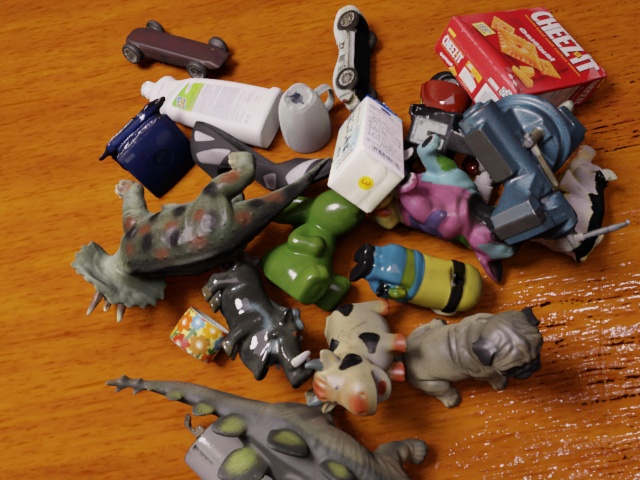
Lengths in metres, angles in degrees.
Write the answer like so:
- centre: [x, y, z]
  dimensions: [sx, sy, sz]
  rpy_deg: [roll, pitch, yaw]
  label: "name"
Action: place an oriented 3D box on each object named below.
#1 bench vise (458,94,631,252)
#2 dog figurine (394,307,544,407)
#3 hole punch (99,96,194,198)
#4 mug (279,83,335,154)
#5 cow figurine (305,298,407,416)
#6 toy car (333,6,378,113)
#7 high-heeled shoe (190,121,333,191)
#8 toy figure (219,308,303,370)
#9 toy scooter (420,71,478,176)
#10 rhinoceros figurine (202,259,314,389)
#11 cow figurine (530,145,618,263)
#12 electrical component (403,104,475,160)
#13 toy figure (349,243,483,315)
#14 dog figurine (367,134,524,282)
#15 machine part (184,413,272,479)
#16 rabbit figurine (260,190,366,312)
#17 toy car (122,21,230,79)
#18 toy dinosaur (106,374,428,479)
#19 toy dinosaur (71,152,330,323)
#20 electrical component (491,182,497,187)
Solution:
- centre: [0.292, -0.107, 0.698]
  dimensions: [0.224, 0.129, 0.240]
  rpy_deg: [46, 56, 6]
  label: "bench vise"
- centre: [0.174, 0.138, 0.673]
  dimensions: [0.172, 0.190, 0.121]
  rpy_deg: [-20, 69, 2]
  label: "dog figurine"
- centre: [-0.270, -0.144, 0.874]
  dimensions: [0.092, 0.115, 0.142]
  rpy_deg: [43, 81, 10]
  label: "hole punch"
- centre: [-0.017, -0.206, 0.863]
  dimensions: [0.109, 0.107, 0.081]
  rpy_deg: [-42, 72, -6]
  label: "mug"
- centre: [0.043, 0.146, 0.683]
  dimensions: [0.127, 0.195, 0.085]
  rpy_deg: [-4, 112, -2]
  label: "cow figurine"
- centre: [0.057, -0.299, 0.900]
  dimensions: [0.056, 0.073, 0.201]
  rpy_deg: [-11, 67, 33]
  label: "toy car"
- centre: [-0.089, -0.142, 0.840]
  dimensions: [0.249, 0.086, 0.145]
  rpy_deg: [-12, 96, 21]
  label: "high-heeled shoe"
- centre: [-0.083, 0.124, 0.780]
  dimensions: [0.154, 0.058, 0.064]
  rpy_deg: [40, 111, 14]
  label: "toy figure"
- centre: [0.226, -0.177, 0.840]
  dimensions: [0.184, 0.075, 0.135]
  rpy_deg: [28, 78, 11]
  label: "toy scooter"
- centre: [-0.080, 0.115, 0.718]
  dimensions: [0.112, 0.073, 0.190]
  rpy_deg: [-29, 68, -14]
  label: "rhinoceros figurine"
- centre: [0.379, -0.055, 0.779]
  dimensions: [0.098, 0.068, 0.167]
  rpy_deg: [29, 80, 10]
  label: "cow figurine"
- centre: [0.184, -0.154, 0.790]
  dimensions: [0.119, 0.048, 0.074]
  rpy_deg: [19, 111, 30]
  label: "electrical component"
- centre: [0.135, 0.054, 0.740]
  dimensions: [0.180, 0.089, 0.082]
  rpy_deg: [19, 82, -14]
  label: "toy figure"
- centre: [0.186, -0.031, 0.780]
  dimensions: [0.219, 0.191, 0.108]
  rpy_deg: [41, 63, -14]
  label: "dog figurine"
- centre: [-0.093, 0.317, 0.704]
  dimensions: [0.243, 0.079, 0.079]
  rpy_deg: [35, 78, 17]
  label: "machine part"
- centre: [-0.002, -0.002, 0.787]
  dimensions: [0.159, 0.121, 0.170]
  rpy_deg: [34, 92, 39]
  label: "rabbit figurine"
- centre: [-0.258, -0.337, 0.969]
  dimensions: [0.202, 0.053, 0.089]
  rpy_deg: [19, 56, 13]
  label: "toy car"
- centre: [-0.022, 0.249, 0.646]
  dimensions: [0.472, 0.198, 0.105]
  rpy_deg: [18, 92, 12]
  label: "toy dinosaur"
- centre: [-0.178, -0.006, 0.744]
  dimensions: [0.405, 0.131, 0.192]
  rpy_deg: [-16, 54, 19]
  label: "toy dinosaur"
- centre: [0.305, -0.095, 0.827]
  dimensions: [0.094, 0.021, 0.063]
  rpy_deg: [-29, 70, -3]
  label: "electrical component"
